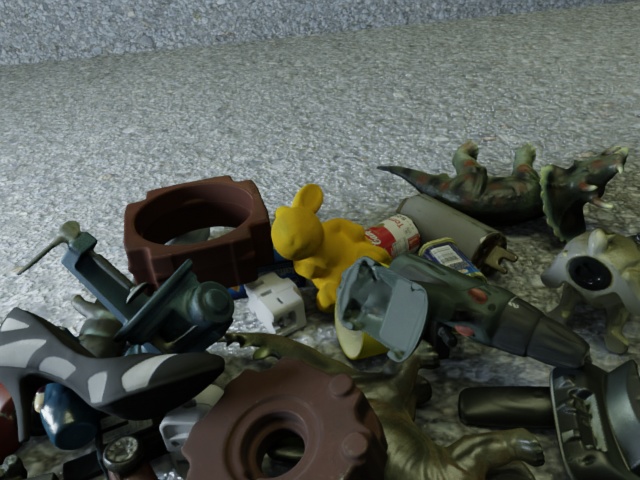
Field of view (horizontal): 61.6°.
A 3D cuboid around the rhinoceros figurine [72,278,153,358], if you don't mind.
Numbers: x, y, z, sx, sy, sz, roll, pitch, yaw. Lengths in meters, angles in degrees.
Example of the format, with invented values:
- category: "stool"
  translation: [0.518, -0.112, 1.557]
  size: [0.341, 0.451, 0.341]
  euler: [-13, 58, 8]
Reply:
- category: "rhinoceros figurine"
  translation: [-0.287, 0.109, 0.753]
  size: [0.112, 0.073, 0.190]
  euler: [-2, 32, 11]

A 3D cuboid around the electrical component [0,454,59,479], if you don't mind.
- category: "electrical component"
  translation: [-0.306, 0.266, 0.535]
  size: [0.078, 0.045, 0.102]
  euler: [-11, 32, -3]

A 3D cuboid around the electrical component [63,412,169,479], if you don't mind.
- category: "electrical component"
  translation: [-0.225, 0.221, 0.589]
  size: [0.119, 0.047, 0.075]
  euler: [-15, 32, -16]

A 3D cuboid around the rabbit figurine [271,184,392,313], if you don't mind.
- category: "rabbit figurine"
  translation: [-0.002, -0.002, 0.731]
  size: [0.122, 0.173, 0.162]
  euler: [-37, 56, 21]

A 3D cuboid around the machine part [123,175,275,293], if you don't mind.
- category: "machine part"
  translation: [-0.176, -0.008, 0.785]
  size: [0.201, 0.087, 0.202]
  euler: [-13, 33, -11]

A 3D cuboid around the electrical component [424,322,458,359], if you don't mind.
- category: "electrical component"
  translation: [0.145, 0.115, 0.666]
  size: [0.021, 0.063, 0.094]
  euler: [-7, 23, -10]

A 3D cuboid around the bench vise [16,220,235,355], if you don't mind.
- category: "bench vise"
  translation: [-0.214, 0.078, 0.628]
  size: [0.223, 0.240, 0.129]
  euler: [-35, 15, 48]

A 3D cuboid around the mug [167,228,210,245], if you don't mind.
- category: "mug"
  translation: [-0.255, 0.007, 0.909]
  size: [0.110, 0.080, 0.107]
  euler: [-4, 38, 22]

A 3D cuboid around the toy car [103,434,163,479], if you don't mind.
- category: "toy car"
  translation: [-0.138, 0.258, 0.476]
  size: [0.053, 0.089, 0.202]
  euler: [-27, 39, -28]

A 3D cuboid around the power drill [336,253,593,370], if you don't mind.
- category: "power drill"
  translation: [0.135, 0.071, 0.548]
  size: [0.207, 0.086, 0.232]
  euler: [-1, 21, -43]

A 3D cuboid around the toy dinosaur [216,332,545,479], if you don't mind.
- category: "toy dinosaur"
  translation: [0.045, 0.187, 0.543]
  size: [0.198, 0.104, 0.472]
  euler: [-27, 33, -23]

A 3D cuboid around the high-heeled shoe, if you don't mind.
- category: "high-heeled shoe"
  translation: [-0.213, 0.104, 0.529]
  size: [0.249, 0.086, 0.145]
  euler: [-18, 62, 7]

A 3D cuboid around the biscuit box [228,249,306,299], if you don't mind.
- category: "biscuit box"
  translation: [-0.126, 0.050, 0.825]
  size: [0.203, 0.062, 0.059]
  euler: [-10, 34, -5]

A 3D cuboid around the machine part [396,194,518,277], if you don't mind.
- category: "machine part"
  translation: [0.203, -0.010, 0.844]
  size: [0.079, 0.079, 0.243]
  euler: [-24, 36, -25]

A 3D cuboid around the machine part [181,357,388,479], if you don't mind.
- category: "machine part"
  translation: [-0.034, 0.184, 0.463]
  size: [0.179, 0.056, 0.179]
  euler: [-14, 40, 11]

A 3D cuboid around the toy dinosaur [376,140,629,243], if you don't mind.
- category: "toy dinosaur"
  translation: [0.286, -0.077, 0.907]
  size: [0.405, 0.131, 0.192]
  euler: [-3, 31, 18]

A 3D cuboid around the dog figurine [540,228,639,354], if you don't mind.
- category: "dog figurine"
  translation: [0.378, 0.021, 0.681]
  size: [0.121, 0.172, 0.190]
  euler: [30, 54, 30]

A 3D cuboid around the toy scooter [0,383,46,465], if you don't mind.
- category: "toy scooter"
  translation: [-0.390, 0.209, 0.610]
  size: [0.135, 0.075, 0.184]
  euler: [16, 41, 21]

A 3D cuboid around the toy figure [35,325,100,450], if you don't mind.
- category: "toy figure"
  translation: [-0.285, 0.158, 0.596]
  size: [0.058, 0.064, 0.155]
  euler: [-41, 46, -2]

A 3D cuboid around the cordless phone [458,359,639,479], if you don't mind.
- category: "cordless phone"
  translation: [0.230, 0.191, 0.538]
  size: [0.184, 0.088, 0.147]
  euler: [-7, 31, 21]
